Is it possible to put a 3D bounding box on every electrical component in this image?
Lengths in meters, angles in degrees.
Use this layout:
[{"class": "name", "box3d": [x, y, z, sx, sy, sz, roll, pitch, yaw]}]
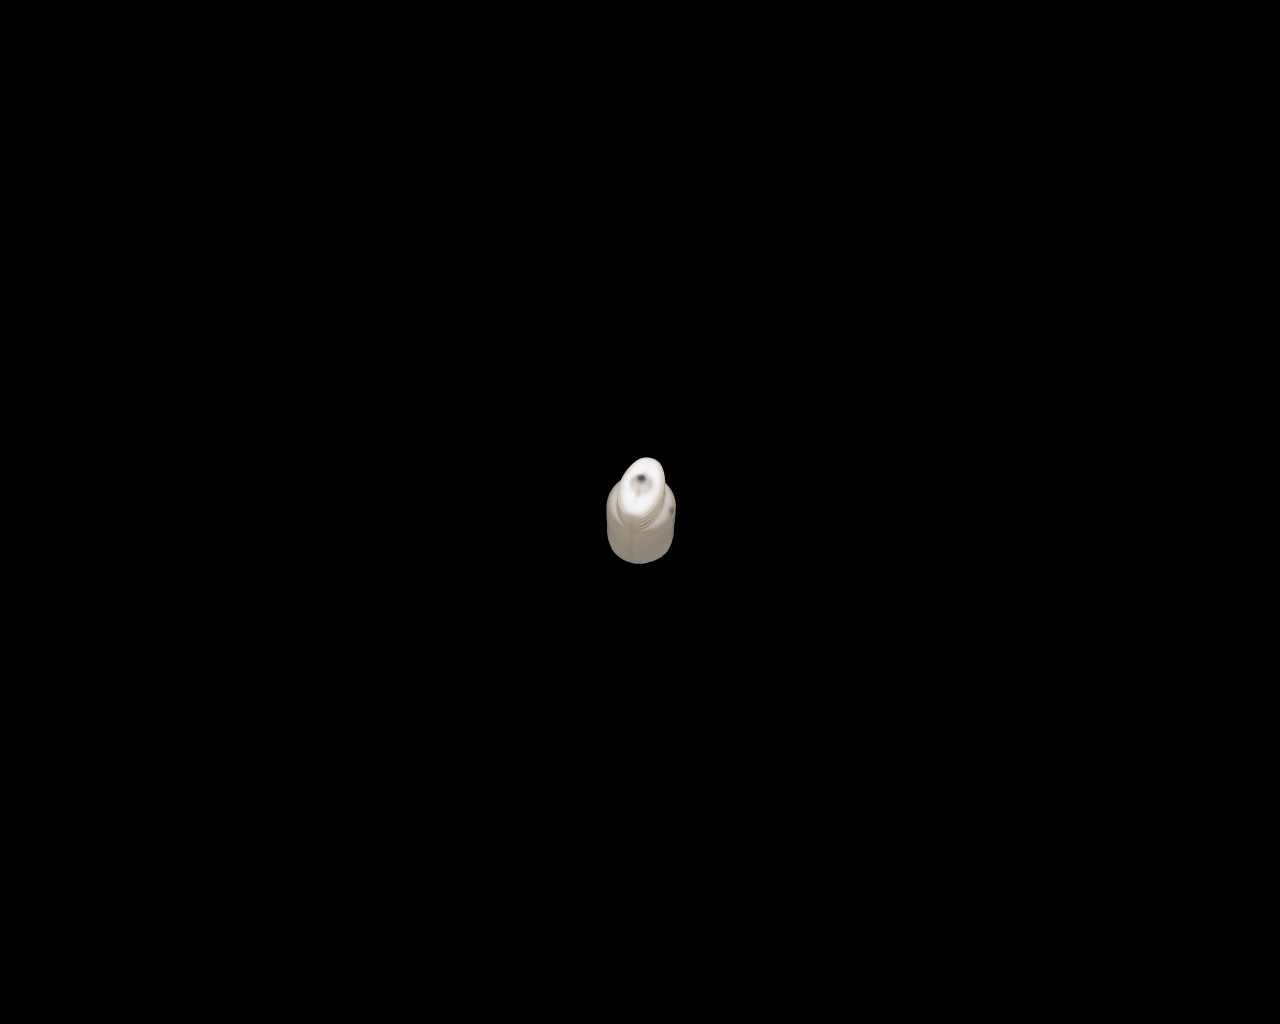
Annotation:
[{"class": "electrical component", "box3d": [0.001, -0.003, 0.650, 0.043, 0.043, 0.080, 0, -27, 0]}]
